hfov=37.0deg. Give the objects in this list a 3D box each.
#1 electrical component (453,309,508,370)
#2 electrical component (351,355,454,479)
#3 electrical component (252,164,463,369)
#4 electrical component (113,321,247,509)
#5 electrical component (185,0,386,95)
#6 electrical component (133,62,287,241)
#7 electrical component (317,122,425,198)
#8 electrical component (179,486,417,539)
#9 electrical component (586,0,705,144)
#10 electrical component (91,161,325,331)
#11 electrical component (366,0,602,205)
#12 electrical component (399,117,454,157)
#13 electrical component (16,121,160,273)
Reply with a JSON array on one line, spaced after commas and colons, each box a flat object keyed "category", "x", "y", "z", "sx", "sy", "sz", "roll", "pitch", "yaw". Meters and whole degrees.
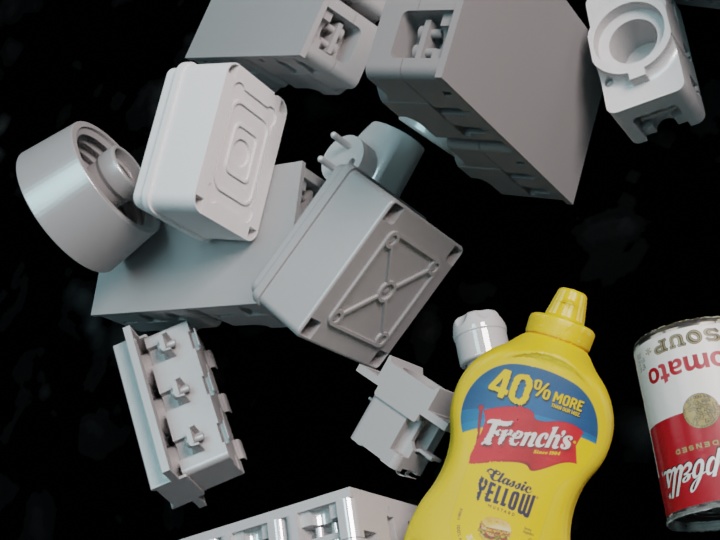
[{"category": "electrical component", "x": 0.081, "y": 0.058, "z": 0.688, "sx": 0.035, "sy": 0.035, "sz": 0.061, "roll": -22, "pitch": 63, "yaw": 25}, {"category": "electrical component", "x": 0.031, "y": 0.097, "z": 0.702, "sx": 0.081, "sy": 0.042, "sz": 0.063, "roll": 31, "pitch": 92, "yaw": 38}, {"category": "electrical component", "x": 0.000, "y": 0.000, "z": 0.718, "sx": 0.056, "sy": 0.109, "sz": 0.108, "roll": 39, "pitch": 95, "yaw": 34}, {"category": "electrical component", "x": -0.132, "y": 0.103, "z": 0.792, "sx": 0.063, "sy": 0.078, "sz": 0.121, "roll": -23, "pitch": 58, "yaw": -1}, {"category": "electrical component", "x": -0.050, "y": -0.197, "z": 0.829, "sx": 0.186, "sy": 0.060, "sz": 0.105, "roll": 15, "pitch": 80, "yaw": 55}, {"category": "electrical component", "x": -0.105, "y": -0.083, "z": 0.762, "sx": 0.057, "sy": 0.078, "sz": 0.113, "roll": 4, "pitch": 74, "yaw": 32}, {"category": "electrical component", "x": -0.001, "y": -0.070, "z": 0.762, "sx": 0.043, "sy": 0.079, "sz": 0.077, "roll": 24, "pitch": 84, "yaw": 44}, {"category": "electrical component", "x": -0.041, "y": 0.193, "z": 0.681, "sx": 0.150, "sy": 0.089, "sz": 0.061, "roll": -22, "pitch": 61, "yaw": 25}, {"category": "electrical component", "x": 0.180, "y": -0.137, "z": 0.685, "sx": 0.050, "sy": 0.056, "sz": 0.089, "roll": -18, "pitch": 63, "yaw": 27}, {"category": "electrical component", "x": -0.109, "y": -0.012, "z": 0.825, "sx": 0.186, "sy": 0.060, "sz": 0.105, "roll": -5, "pitch": 69, "yaw": 32}, {"category": "electrical component", "x": 0.082, "y": -0.125, "z": 0.663, "sx": 0.060, "sy": 0.186, "sz": 0.105, "roll": 9, "pitch": 77, "yaw": 36}, {"category": "electrical component", "x": 0.060, "y": -0.112, "z": 0.757, "sx": 0.055, "sy": 0.055, "sz": 0.047, "roll": 40, "pitch": 99, "yaw": 37}, {"category": "electrical component", "x": -0.193, "y": -0.059, "z": 0.795, "sx": 0.060, "sy": 0.108, "sz": 0.108, "roll": -33, "pitch": 57, "yaw": 12}]
